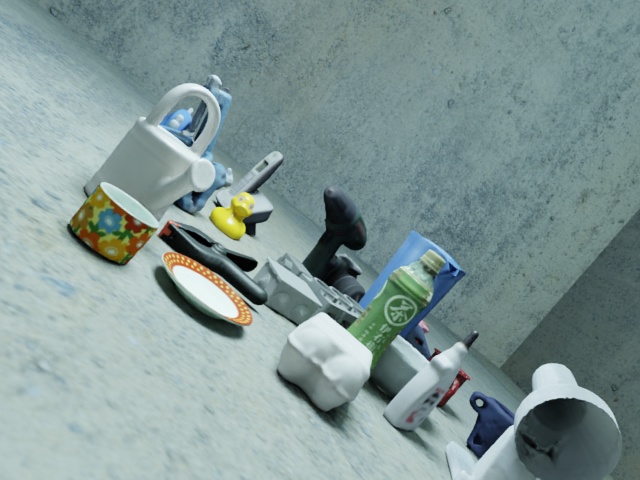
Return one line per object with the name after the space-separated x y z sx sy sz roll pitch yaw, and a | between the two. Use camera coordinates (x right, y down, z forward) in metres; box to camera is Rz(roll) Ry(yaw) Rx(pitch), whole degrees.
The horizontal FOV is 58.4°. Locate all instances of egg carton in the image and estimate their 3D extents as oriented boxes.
0.009 0.145 0.691 0.107 0.069 0.150 40 5 5 | egg carton

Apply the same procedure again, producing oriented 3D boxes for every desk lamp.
0.275 0.264 0.757 0.118 0.213 0.203 40 5 3 | desk lamp

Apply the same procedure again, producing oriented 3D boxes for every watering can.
-0.195 -0.108 0.732 0.172 0.194 0.101 41 5 16 | watering can

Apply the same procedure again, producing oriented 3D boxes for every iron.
-0.295 -0.196 1.101 0.119 0.141 0.258 38 5 -16 | iron

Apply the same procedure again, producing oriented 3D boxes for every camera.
0.043 0.090 1.285 0.144 0.100 0.136 36 6 -39 | camera

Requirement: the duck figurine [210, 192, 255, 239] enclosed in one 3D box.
-0.164 -0.056 1.136 0.078 0.086 0.104 38 5 -16 | duck figurine

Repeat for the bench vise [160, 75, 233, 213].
-0.215 -0.170 0.992 0.121 0.219 0.208 41 5 17 | bench vise

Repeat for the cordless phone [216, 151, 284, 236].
-0.140 -0.117 1.292 0.094 0.185 0.147 36 6 -40 | cordless phone

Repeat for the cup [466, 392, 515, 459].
0.290 0.329 0.992 0.118 0.095 0.092 40 5 0 | cup

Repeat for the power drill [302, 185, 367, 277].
0.011 0.004 1.179 0.075 0.208 0.230 42 5 27 | power drill

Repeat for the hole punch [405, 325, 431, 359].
0.195 0.229 1.220 0.109 0.091 0.100 35 7 -45 | hole punch

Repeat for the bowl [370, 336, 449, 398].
0.125 0.211 0.938 0.167 0.074 0.167 39 5 -3 | bowl

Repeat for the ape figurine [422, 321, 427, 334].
0.220 0.231 1.380 0.076 0.092 0.078 41 5 21 | ape figurine

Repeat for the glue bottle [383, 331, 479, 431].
0.165 0.194 0.808 0.037 0.173 0.078 42 6 34 | glue bottle

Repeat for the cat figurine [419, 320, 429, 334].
0.184 0.190 1.333 0.127 0.117 0.067 42 5 26 | cat figurine
